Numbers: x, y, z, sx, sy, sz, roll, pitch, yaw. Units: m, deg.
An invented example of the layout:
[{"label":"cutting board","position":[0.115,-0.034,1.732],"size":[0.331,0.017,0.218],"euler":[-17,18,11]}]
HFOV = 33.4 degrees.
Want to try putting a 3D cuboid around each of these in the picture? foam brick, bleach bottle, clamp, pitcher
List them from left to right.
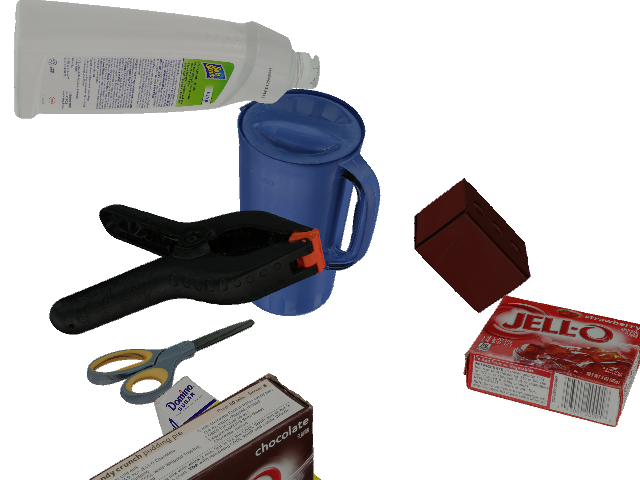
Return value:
[{"label":"bleach bottle","position":[-0.127,-0.145,0.898],"size":[0.250,0.068,0.103],"euler":[2,-32,-14]},{"label":"clamp","position":[-0.086,0.018,0.676],"size":[0.172,0.039,0.120],"euler":[-1,43,21]},{"label":"pitcher","position":[-0.021,-0.029,1.170],"size":[0.145,0.243,0.149],"euler":[1,42,-6]},{"label":"foam brick","position":[0.114,0.005,0.807],"size":[0.051,0.078,0.053],"euler":[-38,21,23]}]

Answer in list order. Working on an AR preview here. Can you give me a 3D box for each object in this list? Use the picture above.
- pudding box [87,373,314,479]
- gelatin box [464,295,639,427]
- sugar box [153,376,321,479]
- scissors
[{"label":"pudding box","position":[-0.055,0.129,0.514],"size":[0.113,0.090,0.039],"euler":[-30,46,-33]},{"label":"gelatin box","position":[0.137,0.067,0.619],"size":[0.089,0.030,0.073],"euler":[12,29,23]},{"label":"sugar box","position":[-0.066,0.198,0.908],"size":[0.176,0.093,0.048],"euler":[27,51,34]},{"label":"scissors","position":[-0.140,0.125,1.109],"size":[0.201,0.016,0.096],"euler":[-11,31,-27]}]
